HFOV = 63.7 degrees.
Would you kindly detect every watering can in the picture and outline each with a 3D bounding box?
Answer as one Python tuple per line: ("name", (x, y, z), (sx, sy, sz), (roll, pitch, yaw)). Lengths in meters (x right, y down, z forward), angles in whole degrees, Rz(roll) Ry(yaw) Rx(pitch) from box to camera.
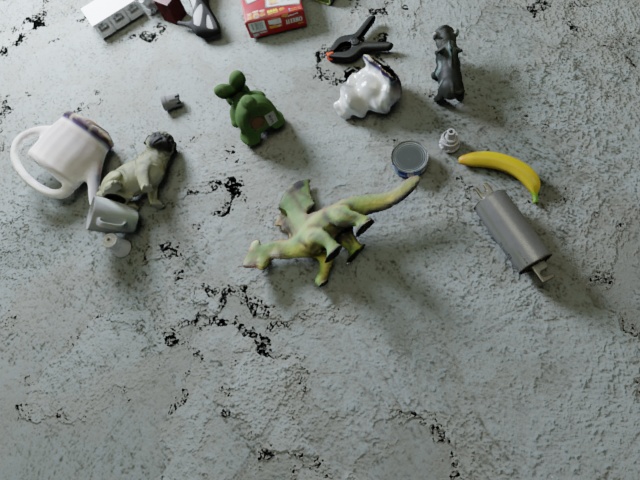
("watering can", (-0.609, -0.189, 1.301), (0.348, 0.103, 0.227), (34, 76, 6))

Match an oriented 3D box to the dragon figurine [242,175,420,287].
("dragon figurine", (0.003, -0.058, 1.147), (0.413, 0.120, 0.246), (-42, 60, -10))

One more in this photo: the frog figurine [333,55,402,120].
("frog figurine", (0.117, -0.354, 1.262), (0.138, 0.124, 0.157), (43, 117, 13))
